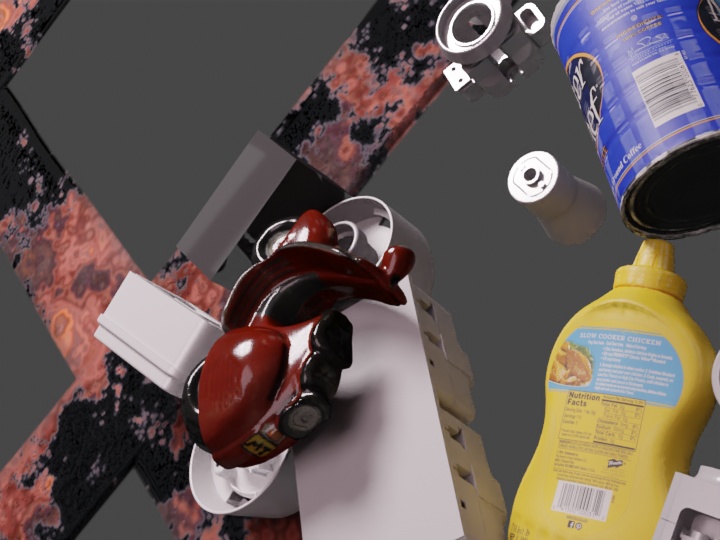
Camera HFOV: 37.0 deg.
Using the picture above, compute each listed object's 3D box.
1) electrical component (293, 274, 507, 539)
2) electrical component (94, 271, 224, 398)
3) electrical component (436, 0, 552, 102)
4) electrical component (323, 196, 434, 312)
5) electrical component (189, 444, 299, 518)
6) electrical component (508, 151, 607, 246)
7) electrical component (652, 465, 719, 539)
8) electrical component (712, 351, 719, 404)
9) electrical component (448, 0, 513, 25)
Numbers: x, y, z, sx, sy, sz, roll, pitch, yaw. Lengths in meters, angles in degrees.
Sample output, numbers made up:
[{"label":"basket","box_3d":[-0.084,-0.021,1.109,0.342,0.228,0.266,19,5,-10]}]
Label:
[{"label":"electrical component","box_3d":[0.019,0.110,0.667,0.105,0.060,0.186,-31,45,23]},{"label":"electrical component","box_3d":[-0.138,0.056,0.813,0.113,0.078,0.057,28,85,41]},{"label":"electrical component","box_3d":[0.089,-0.161,0.752,0.078,0.057,0.058,-38,52,18]},{"label":"electrical component","box_3d":[0.000,0.000,0.760,0.099,0.064,0.099,-24,44,26]},{"label":"electrical component","box_3d":[-0.069,0.123,0.742,0.099,0.064,0.099,-15,62,31]},{"label":"electrical component","box_3d":[0.121,-0.047,0.673,0.044,0.065,0.044,-16,62,32]},{"label":"electrical component","box_3d":[0.186,0.133,0.531,0.050,0.089,0.055,15,80,40]},{"label":"electrical component","box_3d":[0.220,0.061,0.565,0.055,0.047,0.055,-15,62,31]},{"label":"electrical component","box_3d":[0.081,-0.212,0.790,0.048,0.048,0.062,-48,43,10]}]
